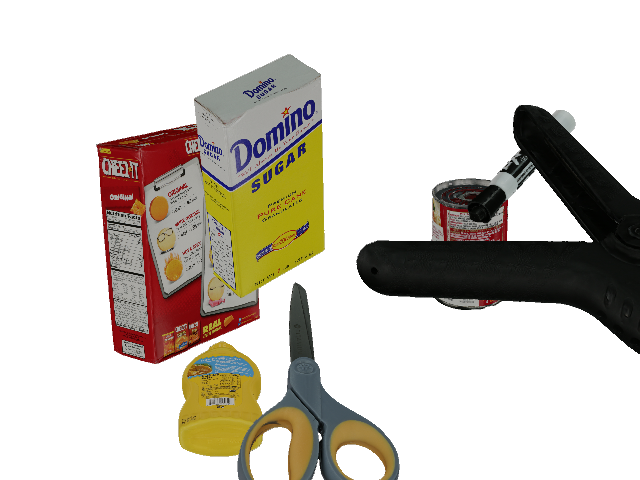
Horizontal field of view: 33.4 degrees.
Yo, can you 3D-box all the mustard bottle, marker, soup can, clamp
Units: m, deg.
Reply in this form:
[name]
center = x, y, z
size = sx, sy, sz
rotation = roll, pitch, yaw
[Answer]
[mustard bottle]
center = -0.119, 0.180, 1.287
size = 0.096, 0.058, 0.191
rotation = -2, 28, -3
[marker]
center = 0.141, -0.052, 0.751
size = 0.020, 0.020, 0.121
rotation = 0, 37, 51
[soup can]
center = 0.134, 0.003, 0.960
size = 0.068, 0.102, 0.068
rotation = -2, 23, 1
[clamp]
center = 0.133, 0.013, 0.487
size = 0.210, 0.036, 0.164
rotation = 31, 49, 31

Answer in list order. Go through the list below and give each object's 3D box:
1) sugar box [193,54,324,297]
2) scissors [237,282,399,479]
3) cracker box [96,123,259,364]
[sugar box]
center = -0.043, -0.047, 0.832
size = 0.093, 0.176, 0.048
rotation = -31, 52, -28
[scissors]
center = 0.008, 0.089, 0.630
size = 0.096, 0.016, 0.201
rotation = 12, 32, 7
[cracker box]
center = -0.139, -0.004, 1.076
size = 0.072, 0.214, 0.163
rotation = 9, 18, 35
